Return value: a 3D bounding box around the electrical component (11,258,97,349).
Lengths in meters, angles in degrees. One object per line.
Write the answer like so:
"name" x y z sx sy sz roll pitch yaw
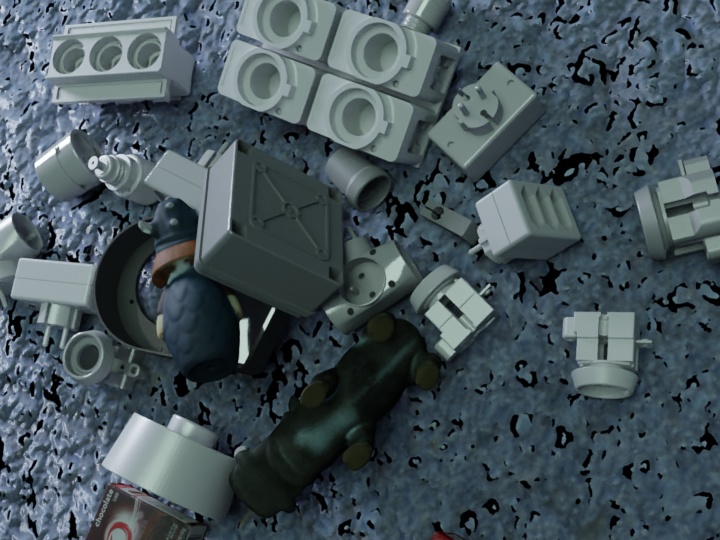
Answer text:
"electrical component" -0.270 0.034 0.973 0.083 0.047 0.075 5 78 22

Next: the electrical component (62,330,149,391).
"electrical component" -0.227 0.079 0.940 0.066 0.055 0.048 12 81 23

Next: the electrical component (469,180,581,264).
"electrical component" 0.118 -0.029 0.838 0.077 0.066 0.047 -35 63 41

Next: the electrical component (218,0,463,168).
"electrical component" -0.023 -0.169 0.911 0.186 0.060 0.105 24 102 25

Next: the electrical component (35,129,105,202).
"electrical component" -0.269 -0.096 1.005 0.047 0.055 0.055 -30 67 15

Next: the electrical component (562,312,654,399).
"electrical component" 0.182 0.063 0.795 0.066 0.048 0.055 0 68 21

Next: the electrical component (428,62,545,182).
"electrical component" 0.097 -0.125 0.861 0.083 0.076 0.047 -46 65 4

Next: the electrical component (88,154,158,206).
"electrical component" -0.211 -0.085 0.970 0.040 0.078 0.040 -10 72 33

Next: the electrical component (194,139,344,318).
"electrical component" -0.070 -0.032 0.855 0.056 0.109 0.108 -42 35 36

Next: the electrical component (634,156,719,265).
"electrical component" 0.237 -0.040 0.795 0.057 0.058 0.078 -14 71 14

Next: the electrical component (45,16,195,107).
"electrical component" -0.222 -0.190 1.007 0.121 0.063 0.078 1 76 21

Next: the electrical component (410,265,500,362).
"electrical component" 0.073 0.029 0.846 0.066 0.048 0.055 -46 73 4

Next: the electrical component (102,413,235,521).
"electrical component" -0.145 0.151 0.864 0.108 0.108 0.060 20 77 24

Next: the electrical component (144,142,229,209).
"electrical component" -0.131 -0.080 0.952 0.083 0.047 0.075 27 74 25

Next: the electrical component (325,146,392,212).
"electrical component" -0.002 -0.078 0.907 0.040 0.040 0.046 -47 60 4

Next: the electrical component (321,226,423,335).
"electrical component" 0.000 0.000 0.881 0.077 0.044 0.079 -34 66 9

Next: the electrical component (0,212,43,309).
"electrical component" -0.337 -0.002 1.011 0.077 0.043 0.079 -31 68 11

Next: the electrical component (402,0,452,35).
"electrical component" 0.052 -0.214 0.925 0.035 0.035 0.061 30 90 25
